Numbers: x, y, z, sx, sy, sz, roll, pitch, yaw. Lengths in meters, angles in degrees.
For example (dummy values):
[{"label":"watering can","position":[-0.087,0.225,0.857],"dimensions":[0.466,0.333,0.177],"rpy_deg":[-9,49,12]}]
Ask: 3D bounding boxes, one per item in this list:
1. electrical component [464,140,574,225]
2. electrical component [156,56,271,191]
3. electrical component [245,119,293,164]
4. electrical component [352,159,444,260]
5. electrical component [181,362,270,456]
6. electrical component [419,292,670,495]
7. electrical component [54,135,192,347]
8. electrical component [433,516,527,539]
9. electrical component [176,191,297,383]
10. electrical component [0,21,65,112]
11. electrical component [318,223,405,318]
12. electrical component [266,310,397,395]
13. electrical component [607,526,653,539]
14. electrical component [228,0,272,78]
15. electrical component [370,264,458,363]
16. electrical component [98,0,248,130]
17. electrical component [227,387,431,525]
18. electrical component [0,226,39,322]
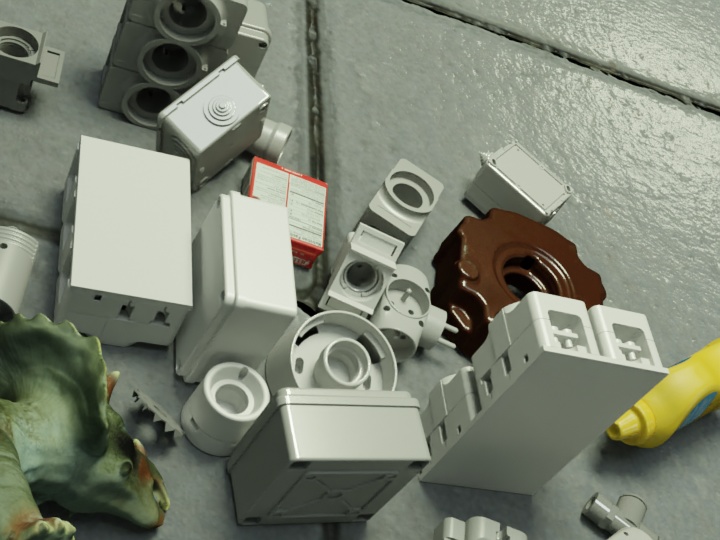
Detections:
[{"label":"electrical component","position":[0.152,-0.080,1.081],"dimensions":[0.096,0.061,0.062],"rpy_deg":[43,45,9]},{"label":"electrical component","position":[-0.125,-0.122,0.916],"dimensions":[0.048,0.099,0.100],"rpy_deg":[45,69,5]},{"label":"electrical component","position":[-0.091,-0.122,0.990],"dimensions":[0.046,0.040,0.040],"rpy_deg":[24,44,-3]},{"label":"electrical component","position":[0.036,-0.056,0.994],"dimensions":[0.050,0.055,0.089],"rpy_deg":[34,43,-1]},{"label":"electrical component","position":[-0.097,0.100,0.783],"dimensions":[0.055,0.047,0.055],"rpy_deg":[17,46,-18]},{"label":"electrical component","position":[0.130,0.096,0.821],"dimensions":[0.105,0.186,0.060],"rpy_deg":[12,48,-22]},{"label":"electrical component","position":[-0.182,-0.021,0.829],"dimensions":[0.089,0.061,0.150],"rpy_deg":[11,48,-23]},{"label":"electrical component","position":[0.090,0.221,0.782],"dimensions":[0.078,0.058,0.057],"rpy_deg":[23,41,-11]},{"label":"electrical component","position":[-0.096,0.017,0.814],"dimensions":[0.056,0.108,0.108],"rpy_deg":[13,47,-25]},{"label":"electrical component","position":[-0.291,-0.169,0.892],"dimensions":[0.081,0.063,0.042],"rpy_deg":[15,48,-19]},{"label":"electrical component","position":[0.000,0.000,0.912],"dimensions":[0.042,0.081,0.063],"rpy_deg":[25,16,-11]},{"label":"electrical component","position":[-0.022,0.082,0.850],"dimensions":[0.099,0.064,0.099],"rpy_deg":[11,62,-21]},{"label":"electrical component","position":[0.207,0.250,0.835],"dimensions":[0.077,0.043,0.079],"rpy_deg":[-21,65,-41]},{"label":"electrical component","position":[-0.147,-0.218,1.012],"dimensions":[0.113,0.078,0.057],"rpy_deg":[11,45,-23]},{"label":"electrical component","position":[0.048,0.044,0.922],"dimensions":[0.079,0.044,0.077],"rpy_deg":[24,44,-10]},{"label":"electrical component","position":[-0.163,-0.197,0.930],"dimensions":[0.089,0.150,0.061],"rpy_deg":[14,46,-20]},{"label":"electrical component","position":[-0.024,0.133,0.755],"dimensions":[0.109,0.108,0.056],"rpy_deg":[5,53,-27]},{"label":"electrical component","position":[-0.261,0.000,0.776],"dimensions":[0.043,0.043,0.081],"rpy_deg":[18,45,-17]}]
